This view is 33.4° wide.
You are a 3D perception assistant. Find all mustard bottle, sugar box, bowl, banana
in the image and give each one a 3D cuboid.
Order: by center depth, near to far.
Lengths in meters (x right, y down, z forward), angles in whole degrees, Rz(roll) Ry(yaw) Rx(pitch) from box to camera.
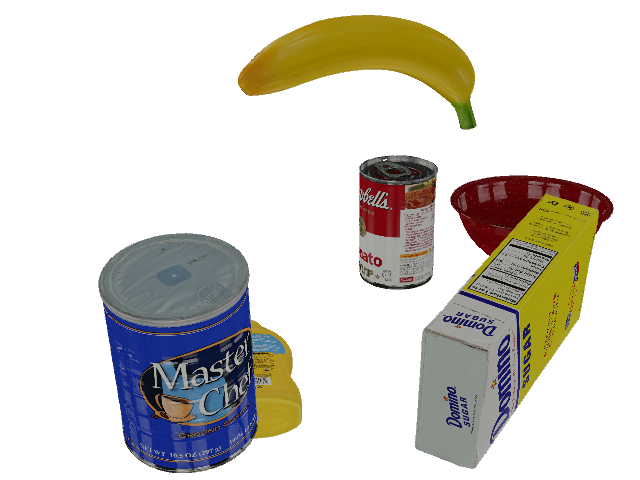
[{"bbox_3d":[0.118,0.052,0.660,0.048,0.093,0.176,17,37,24],"label":"sugar box"},{"bbox_3d":[0.037,-0.123,0.744,0.197,0.069,0.037,5,0,-28],"label":"banana"},{"bbox_3d":[0.212,-0.016,1.084,0.162,0.055,0.162,-1,23,0],"label":"bowl"},{"bbox_3d":[-0.079,0.150,1.245,0.096,0.058,0.191,-5,30,-6],"label":"mustard bottle"}]

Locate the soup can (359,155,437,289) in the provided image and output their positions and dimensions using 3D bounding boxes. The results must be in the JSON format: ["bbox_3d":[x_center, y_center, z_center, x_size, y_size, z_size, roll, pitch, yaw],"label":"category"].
[{"bbox_3d":[0.068,-0.016,0.939,0.068,0.102,0.068,0,23,0],"label":"soup can"}]

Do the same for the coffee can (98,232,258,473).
[{"bbox_3d":[-0.099,0.080,0.767,0.103,0.140,0.103,-1,34,0],"label":"coffee can"}]
